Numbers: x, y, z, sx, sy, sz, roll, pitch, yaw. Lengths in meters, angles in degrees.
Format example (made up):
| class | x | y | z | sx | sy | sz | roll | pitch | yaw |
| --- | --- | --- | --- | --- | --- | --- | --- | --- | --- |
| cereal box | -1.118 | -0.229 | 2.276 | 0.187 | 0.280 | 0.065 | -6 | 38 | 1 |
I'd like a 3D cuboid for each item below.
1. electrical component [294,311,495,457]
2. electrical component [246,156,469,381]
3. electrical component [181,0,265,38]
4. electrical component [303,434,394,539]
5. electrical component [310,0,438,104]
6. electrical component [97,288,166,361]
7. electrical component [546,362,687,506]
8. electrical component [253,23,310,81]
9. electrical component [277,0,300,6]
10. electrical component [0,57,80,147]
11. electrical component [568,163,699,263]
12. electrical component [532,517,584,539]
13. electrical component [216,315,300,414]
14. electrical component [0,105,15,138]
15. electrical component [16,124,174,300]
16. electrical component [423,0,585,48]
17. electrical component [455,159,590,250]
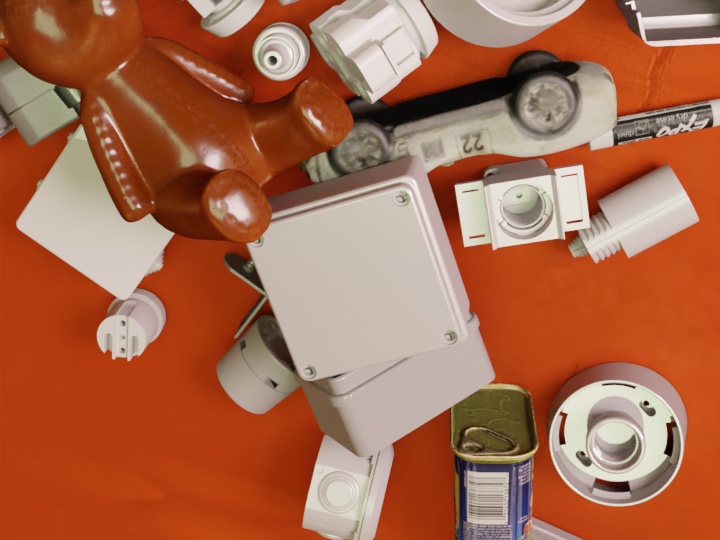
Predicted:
| class | x | y | z | sx | sy | sz | roll | pitch | yaw |
| --- | --- | --- | --- | --- | --- | --- | --- | --- | --- |
| electrical component | 0.021 | 0.063 | 0.710 | 0.113 | 0.078 | 0.057 | -29 | 111 | -19 |
| electrical component | 0.000 | 0.000 | 0.647 | 0.109 | 0.056 | 0.108 | -15 | 109 | 15 |
| electrical component | -0.092 | -0.178 | 0.666 | 0.048 | 0.066 | 0.055 | -37 | 122 | 13 |
| electrical component | -0.007 | 0.153 | 0.762 | 0.051 | 0.080 | 0.080 | 13 | 109 | 4 |
| electrical component | 0.011 | -0.144 | 0.666 | 0.057 | 0.078 | 0.058 | -37 | 123 | -5 |
| electrical component | -0.160 | 0.039 | 0.750 | 0.040 | 0.046 | 0.040 | 1 | 109 | 3 |
| electrical component | 0.181 | 0.116 | 0.758 | 0.099 | 0.064 | 0.099 | 2 | 99 | 13 |
| electrical component | -0.051 | -0.136 | 0.676 | 0.035 | 0.061 | 0.035 | 1 | 109 | 3 |
| electrical component | -0.023 | -0.216 | 0.639 | 0.113 | 0.078 | 0.057 | -41 | 99 | 15 |
| electrical component | -0.186 | -0.129 | 0.691 | 0.095 | 0.053 | 0.059 | -27 | 105 | 12 |
| electrical component | 0.175 | -0.031 | 0.706 | 0.081 | 0.043 | 0.043 | -29 | 104 | 12 |
| electrical component | 0.132 | 0.228 | 0.763 | 0.109 | 0.108 | 0.056 | 25 | 106 | -5 |
| electrical component | -0.067 | 0.067 | 0.750 | 0.055 | 0.055 | 0.047 | 44 | 110 | -11 |
| electrical component | -0.285 | -0.110 | 0.707 | 0.100 | 0.048 | 0.099 | -31 | 104 | 13 |
| electrical component | -0.165 | -0.044 | 0.721 | 0.100 | 0.048 | 0.099 | 36 | 107 | -8 |
| electrical component | 0.090 | -0.189 | 0.627 | 0.108 | 0.060 | 0.108 | -1 | 93 | -18 |
| electrical component | 0.104 | -0.045 | 0.695 | 0.081 | 0.063 | 0.042 | -8 | 109 | 7 |
